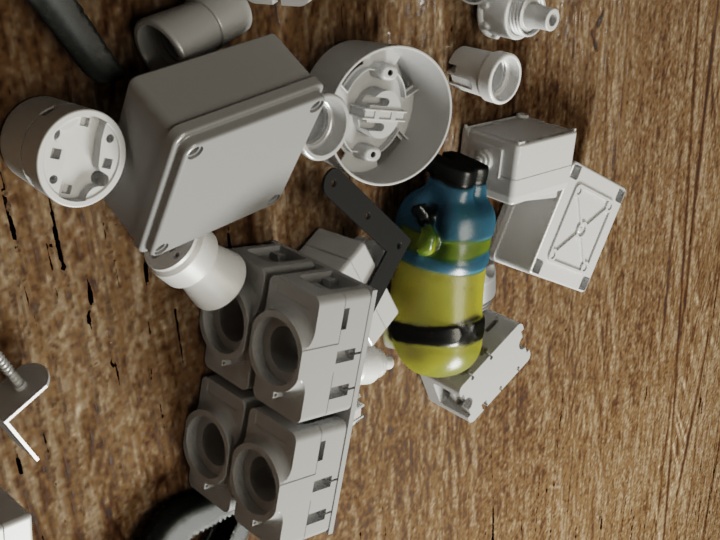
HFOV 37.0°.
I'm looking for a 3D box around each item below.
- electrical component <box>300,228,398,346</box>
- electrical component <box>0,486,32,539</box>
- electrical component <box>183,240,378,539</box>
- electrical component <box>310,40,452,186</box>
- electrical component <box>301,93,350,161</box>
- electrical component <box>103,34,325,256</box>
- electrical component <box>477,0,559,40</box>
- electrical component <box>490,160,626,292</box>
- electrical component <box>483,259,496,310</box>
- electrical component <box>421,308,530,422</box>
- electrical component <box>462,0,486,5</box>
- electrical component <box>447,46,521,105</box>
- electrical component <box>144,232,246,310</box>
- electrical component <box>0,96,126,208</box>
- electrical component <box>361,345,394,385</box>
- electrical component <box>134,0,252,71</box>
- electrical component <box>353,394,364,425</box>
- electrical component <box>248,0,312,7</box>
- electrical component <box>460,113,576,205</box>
[{"bbox_3d":[0.000,0.000,0.819,0.075,0.047,0.083,-51,138,-23],"label":"electrical component"},{"bbox_3d":[-0.242,0.185,0.649,0.076,0.047,0.083,-17,121,-42],"label":"electrical component"},{"bbox_3d":[-0.061,0.086,0.750,0.060,0.105,0.186,-8,115,-45],"label":"electrical component"},{"bbox_3d":[0.009,-0.112,0.757,0.099,0.064,0.099,-24,126,-39],"label":"electrical component"},{"bbox_3d":[-0.045,-0.101,0.704,0.044,0.065,0.044,-24,126,-38],"label":"electrical component"},{"bbox_3d":[-0.089,-0.074,0.642,0.109,0.056,0.108,-28,160,-37],"label":"electrical component"},{"bbox_3d":[0.126,-0.201,0.841,0.048,0.062,0.048,-24,126,-38],"label":"electrical component"},{"bbox_3d":[0.180,-0.045,0.985,0.109,0.056,0.108,16,97,-50],"label":"electrical component"},{"bbox_3d":[0.097,0.018,0.937,0.043,0.043,0.062,-30,131,-34],"label":"electrical component"},{"bbox_3d":[0.100,0.081,0.963,0.089,0.056,0.050,-44,136,-23],"label":"electrical component"},{"bbox_3d":[0.107,-0.239,0.816,0.081,0.043,0.043,-39,134,-28],"label":"electrical component"},{"bbox_3d":[0.097,-0.155,0.846,0.040,0.046,0.040,-24,126,-38],"label":"electrical component"},{"bbox_3d":[-0.107,-0.005,0.701,0.045,0.045,0.055,-57,139,-10],"label":"electrical component"},{"bbox_3d":[-0.167,-0.068,0.601,0.055,0.047,0.055,-24,125,-39],"label":"electrical component"},{"bbox_3d":[0.005,0.076,0.873,0.061,0.035,0.035,3,107,-50],"label":"electrical component"},{"bbox_3d":[-0.097,-0.145,0.645,0.065,0.044,0.044,-43,136,-31],"label":"electrical component"},{"bbox_3d":[-0.024,0.115,0.859,0.046,0.040,0.040,-23,125,-47],"label":"electrical component"},{"bbox_3d":[-0.041,-0.197,0.657,0.057,0.078,0.058,-51,143,-49],"label":"electrical component"},{"bbox_3d":[0.126,-0.089,0.899,0.096,0.062,0.061,-18,122,-41],"label":"electrical component"}]
